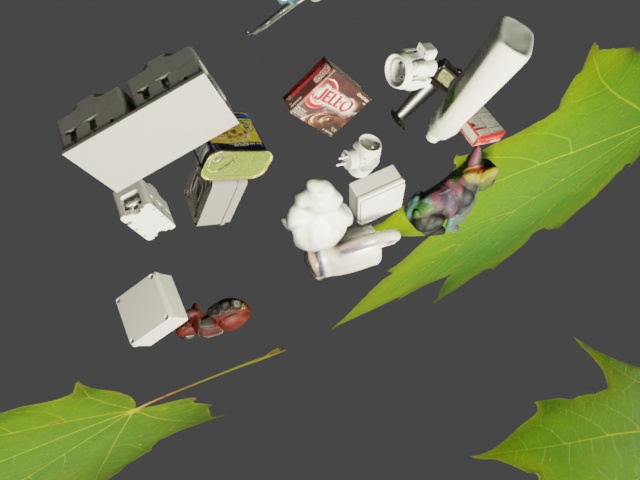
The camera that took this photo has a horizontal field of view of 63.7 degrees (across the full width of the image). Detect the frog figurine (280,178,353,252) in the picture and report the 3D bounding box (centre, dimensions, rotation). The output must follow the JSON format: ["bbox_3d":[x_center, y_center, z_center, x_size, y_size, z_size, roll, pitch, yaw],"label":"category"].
[{"bbox_3d":[0.003,-0.050,1.000,0.137,0.125,0.156,5,155,-20],"label":"frog figurine"}]

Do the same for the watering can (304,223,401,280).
[{"bbox_3d":[0.072,0.024,1.213,0.224,0.104,0.345,-15,175,-2],"label":"watering can"}]
